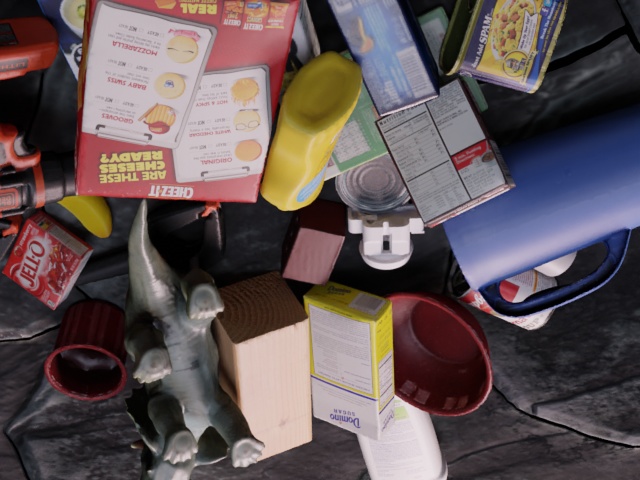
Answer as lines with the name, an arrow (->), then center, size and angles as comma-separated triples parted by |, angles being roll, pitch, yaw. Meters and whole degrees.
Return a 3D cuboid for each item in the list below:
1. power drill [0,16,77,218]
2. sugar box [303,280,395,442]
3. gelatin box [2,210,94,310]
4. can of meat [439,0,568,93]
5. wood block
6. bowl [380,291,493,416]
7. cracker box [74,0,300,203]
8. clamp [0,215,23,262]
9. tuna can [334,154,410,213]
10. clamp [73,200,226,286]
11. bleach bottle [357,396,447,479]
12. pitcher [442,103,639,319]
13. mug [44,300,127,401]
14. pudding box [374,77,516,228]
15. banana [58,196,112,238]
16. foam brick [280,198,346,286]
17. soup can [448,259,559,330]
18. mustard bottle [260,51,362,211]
power drill -> -0.270, -0.103, 0.949 | 0.184, 0.057, 0.188 | -13, 135, -26
sugar box -> 0.035, 0.135, 1.193 | 0.093, 0.048, 0.176 | 18, 131, 29
gelatin box -> -0.297, 0.023, 1.158 | 0.073, 0.030, 0.089 | 37, 124, 0
can of meat -> 0.163, -0.188, 0.948 | 0.084, 0.057, 0.102 | 13, 109, -12
wood block -> -0.068, 0.148, 1.220 | 0.090, 0.090, 0.206 | -17, 133, -18
bowl -> 0.127, 0.114, 1.180 | 0.162, 0.055, 0.162 | 19, 129, 25
cracker box -> -0.119, -0.136, 0.902 | 0.164, 0.072, 0.214 | 2, 132, -15
clamp -> -0.399, 0.014, 1.163 | 0.171, 0.039, 0.120 | -9, 131, 9
tuna can -> 0.056, -0.069, 1.082 | 0.086, 0.033, 0.086 | 1, 131, 1
clamp -> -0.156, 0.024, 1.166 | 0.164, 0.036, 0.210 | 31, 128, -24
bleach bottle -> 0.089, 0.206, 1.304 | 0.102, 0.068, 0.251 | -11, 127, 5
pitcher -> 0.240, -0.038, 1.037 | 0.243, 0.145, 0.149 | -20, 125, 14
mug -> -0.271, 0.130, 1.232 | 0.093, 0.081, 0.117 | 35, 123, -26
pudding box -> 0.114, -0.080, 0.982 | 0.090, 0.039, 0.113 | -27, 81, 18
banana -> -0.276, -0.051, 1.076 | 0.070, 0.037, 0.197 | -43, 143, 24
foam brick -> -0.007, 0.001, 1.133 | 0.051, 0.053, 0.078 | 13, 130, -10
soup can -> 0.199, 0.050, 1.159 | 0.102, 0.068, 0.069 | 23, 128, -18
mustard bottle -> -0.016, -0.081, 0.974 | 0.058, 0.096, 0.192 | 28, 149, 3
